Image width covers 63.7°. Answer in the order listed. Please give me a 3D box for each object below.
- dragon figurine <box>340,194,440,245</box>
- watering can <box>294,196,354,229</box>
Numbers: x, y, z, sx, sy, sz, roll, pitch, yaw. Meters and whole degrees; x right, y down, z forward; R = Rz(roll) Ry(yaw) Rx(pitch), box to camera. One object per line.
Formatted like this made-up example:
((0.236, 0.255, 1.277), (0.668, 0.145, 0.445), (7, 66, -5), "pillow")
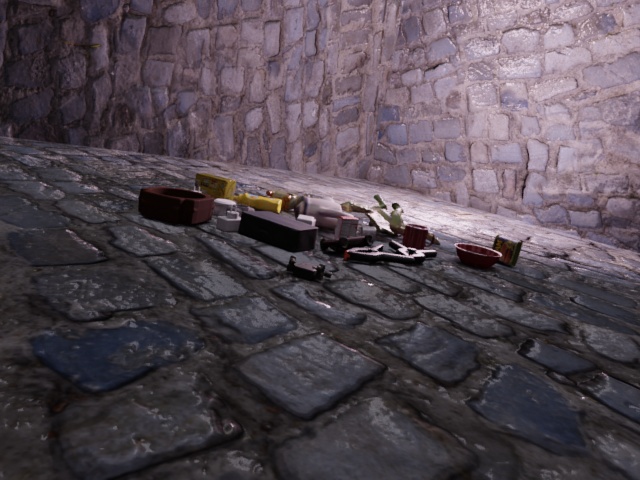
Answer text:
((0.262, -0.058, 1.979), (0.412, 0.120, 0.246), (28, 26, 14), "dragon figurine")
((0.006, -0.099, 1.974), (0.224, 0.104, 0.347), (12, 0, -10), "watering can")
